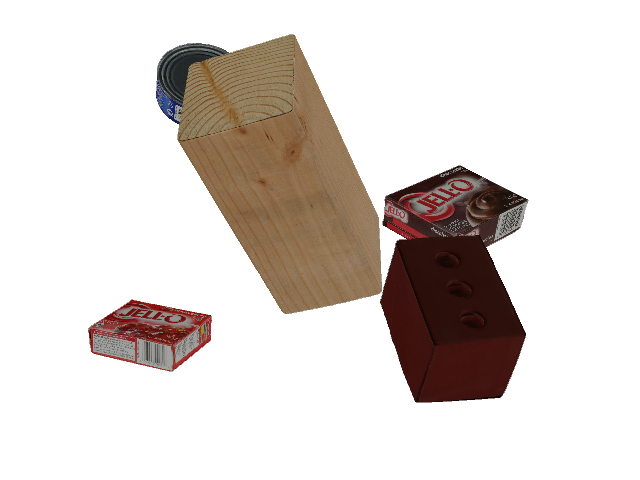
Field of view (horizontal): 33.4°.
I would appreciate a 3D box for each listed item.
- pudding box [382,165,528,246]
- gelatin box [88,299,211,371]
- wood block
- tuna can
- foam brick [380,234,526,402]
[{"bbox_3d":[0.130,-0.027,1.031,0.113,0.039,0.090,-22,41,-38],"label":"pudding box"},{"bbox_3d":[-0.155,0.085,0.979,0.089,0.030,0.073,10,21,21],"label":"gelatin box"},{"bbox_3d":[-0.025,-0.045,0.840,0.090,0.091,0.206,-13,-45,16],"label":"wood block"},{"bbox_3d":[-0.116,-0.148,1.031,0.086,0.086,0.034,0,-35,-13],"label":"tuna can"},{"bbox_3d":[0.071,0.043,0.588,0.053,0.051,0.078,-3,46,-16],"label":"foam brick"}]
